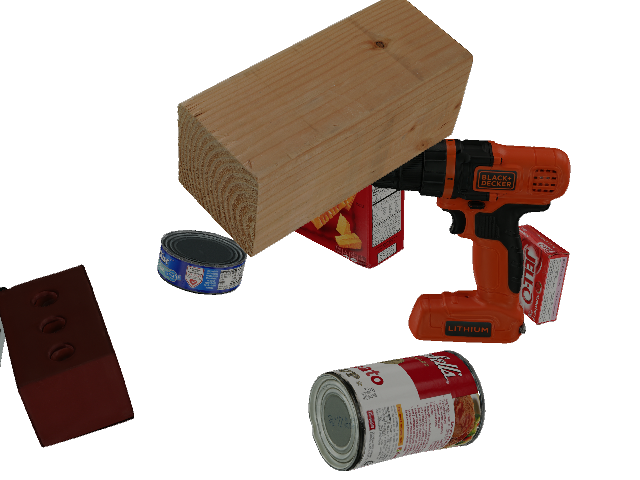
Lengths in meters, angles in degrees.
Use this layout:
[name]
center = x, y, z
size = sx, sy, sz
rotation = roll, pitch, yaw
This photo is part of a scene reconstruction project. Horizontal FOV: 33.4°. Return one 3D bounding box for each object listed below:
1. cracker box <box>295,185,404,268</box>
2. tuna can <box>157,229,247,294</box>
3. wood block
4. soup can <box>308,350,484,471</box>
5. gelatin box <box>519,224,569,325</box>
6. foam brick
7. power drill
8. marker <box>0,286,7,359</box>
[cracker box]
center = 0.015, -0.092, 1.238
size = 0.164, 0.214, 0.072
rotation = 28, 46, 36
[tuna can]
center = -0.117, 0.021, 1.055
size = 0.086, 0.034, 0.086
rotation = 11, 20, -4
[wood block]
center = 0.004, -0.089, 0.791
size = 0.205, 0.091, 0.090
rotation = -32, -27, -27
[soup can]
center = 0.051, 0.116, 0.728
size = 0.102, 0.068, 0.069
rotation = -6, 3, -30
[gelatin box]
center = 0.237, 0.037, 1.188
size = 0.030, 0.089, 0.073
rotation = -9, 30, -23
[foam brick]
center = -0.140, 0.062, 0.582
size = 0.053, 0.051, 0.078
rotation = -18, 43, -14
[power drill]
center = 0.123, -0.001, 0.960
size = 0.184, 0.188, 0.057
rotation = 3, 26, 2
[marker]
center = -0.317, 0.095, 1.042
size = 0.020, 0.121, 0.020
rotation = 14, 32, -9
